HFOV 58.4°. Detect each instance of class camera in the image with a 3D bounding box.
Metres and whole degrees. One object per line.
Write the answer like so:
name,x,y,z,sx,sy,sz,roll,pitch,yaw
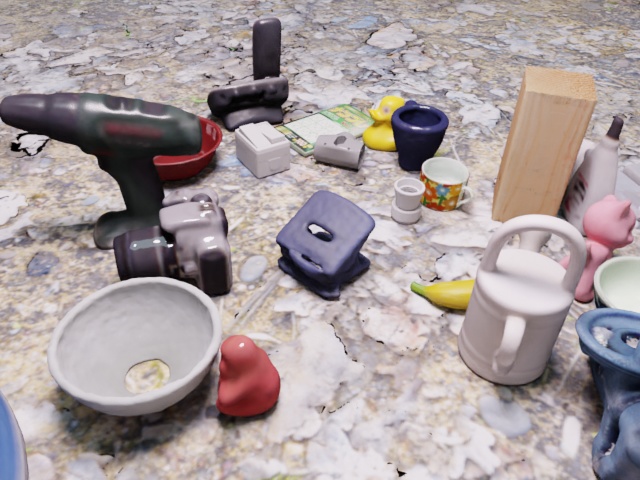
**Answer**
camera,-0.186,-0.004,0.718,0.137,0.101,0.143,-10,41,-15

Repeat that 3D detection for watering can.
watering can,0.211,0.048,0.603,0.101,0.194,0.172,1,39,-1

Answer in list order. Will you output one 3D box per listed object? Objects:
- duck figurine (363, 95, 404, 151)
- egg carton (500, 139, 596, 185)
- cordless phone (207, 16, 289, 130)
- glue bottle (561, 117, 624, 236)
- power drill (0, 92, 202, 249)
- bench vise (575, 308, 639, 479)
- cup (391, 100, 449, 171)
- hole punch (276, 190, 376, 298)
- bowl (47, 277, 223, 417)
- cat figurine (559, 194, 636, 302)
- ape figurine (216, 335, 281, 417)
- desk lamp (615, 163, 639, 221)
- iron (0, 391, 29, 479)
duck figurine,0.128,-0.210,0.999,0.105,0.086,0.077,-9,41,-14
egg carton,0.373,-0.130,0.928,0.150,0.069,0.107,30,46,29
cordless phone,-0.129,-0.301,1.017,0.148,0.185,0.094,-17,43,-22
glue bottle,0.388,-0.093,0.802,0.037,0.173,0.078,-3,40,-6
power drill,-0.264,-0.093,0.737,0.230,0.208,0.075,-7,40,-11
bench vise,0.315,0.109,0.514,0.121,0.220,0.207,-2,39,-5
cup,0.156,-0.170,0.944,0.092,0.095,0.117,-3,40,-7
hole punch,0.007,0.003,0.729,0.108,0.091,0.101,31,47,31
bowl,-0.182,0.119,0.589,0.167,0.075,0.167,2,39,-1
cat figurine,0.357,-0.002,0.733,0.067,0.118,0.128,33,48,32
ape figurine,-0.077,0.129,0.569,0.076,0.092,0.078,18,42,19
desk lamp,0.517,-0.128,0.820,0.118,0.214,0.203,-8,40,-12
iron,-0.319,0.170,0.466,0.119,0.141,0.257,-11,41,-16
